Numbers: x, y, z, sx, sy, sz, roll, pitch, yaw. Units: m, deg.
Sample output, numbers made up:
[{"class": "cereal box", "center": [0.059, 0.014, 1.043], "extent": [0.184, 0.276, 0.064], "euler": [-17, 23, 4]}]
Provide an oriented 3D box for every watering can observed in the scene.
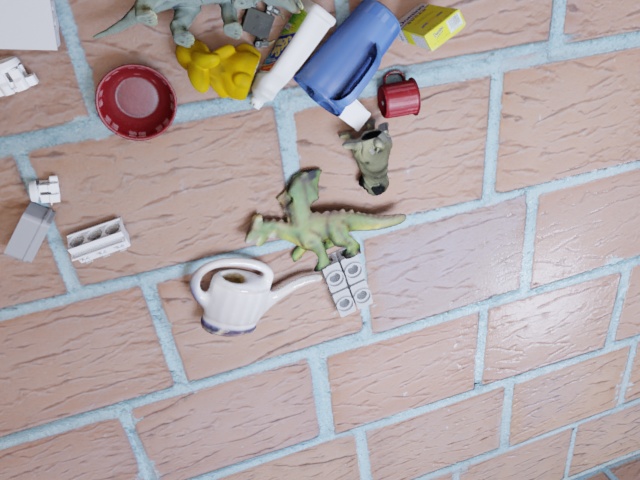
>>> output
[{"class": "watering can", "center": [-0.176, 0.153, 1.363], "extent": [0.347, 0.106, 0.221], "euler": [10, 114, -24]}]

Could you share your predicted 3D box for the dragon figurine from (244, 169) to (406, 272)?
[{"class": "dragon figurine", "center": [0.004, -0.066, 1.319], "extent": [0.411, 0.124, 0.239], "euler": [-26, 114, -6]}]
